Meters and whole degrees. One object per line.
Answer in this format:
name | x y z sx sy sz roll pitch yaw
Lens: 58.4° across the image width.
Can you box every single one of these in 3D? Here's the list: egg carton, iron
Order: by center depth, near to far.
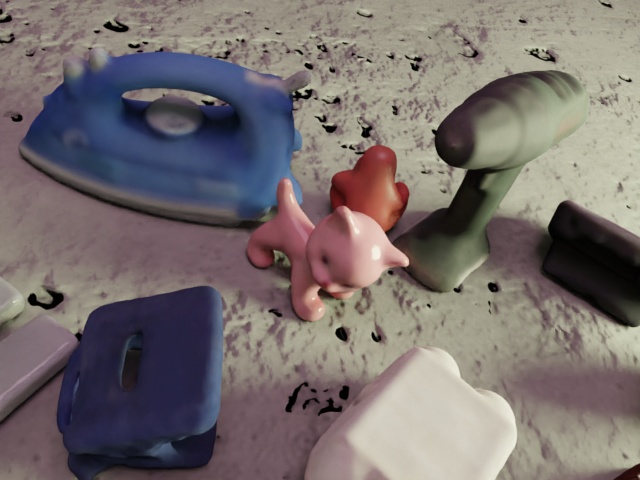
egg carton | 0.065 0.144 0.395 0.107 0.069 0.151 38 50 16
iron | -0.134 -0.106 0.498 0.258 0.141 0.118 7 49 -12

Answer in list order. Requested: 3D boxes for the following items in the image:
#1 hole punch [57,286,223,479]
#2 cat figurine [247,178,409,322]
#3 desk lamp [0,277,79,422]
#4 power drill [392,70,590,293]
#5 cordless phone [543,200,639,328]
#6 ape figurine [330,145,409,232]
hole punch | -0.113 0.090 0.371 0.101 0.091 0.108 4 50 -13
cat figurine | 0.004 0.002 0.465 0.067 0.118 0.127 -30 64 -35
desk lamp | -0.244 0.044 0.287 0.117 0.213 0.204 33 49 12
power drill | 0.140 -0.052 0.492 0.075 0.208 0.230 41 51 19
cordless phone | 0.310 -0.019 0.532 0.147 0.185 0.094 30 49 10
ape figurine | 0.050 -0.051 0.541 0.078 0.092 0.076 23 48 3
